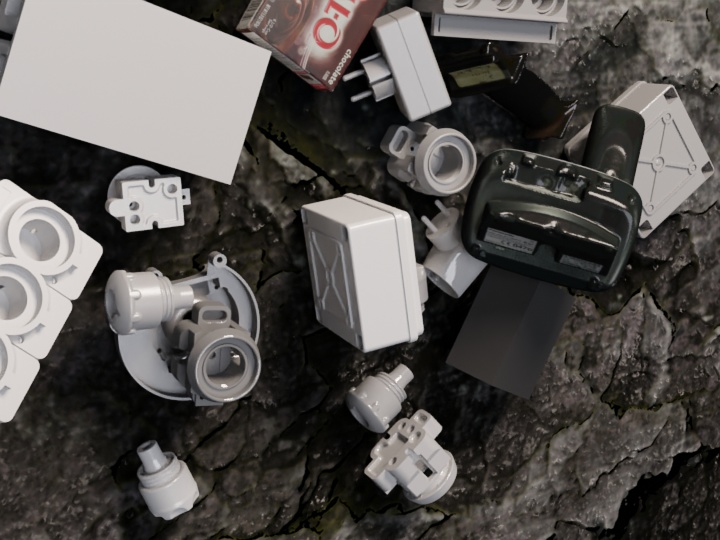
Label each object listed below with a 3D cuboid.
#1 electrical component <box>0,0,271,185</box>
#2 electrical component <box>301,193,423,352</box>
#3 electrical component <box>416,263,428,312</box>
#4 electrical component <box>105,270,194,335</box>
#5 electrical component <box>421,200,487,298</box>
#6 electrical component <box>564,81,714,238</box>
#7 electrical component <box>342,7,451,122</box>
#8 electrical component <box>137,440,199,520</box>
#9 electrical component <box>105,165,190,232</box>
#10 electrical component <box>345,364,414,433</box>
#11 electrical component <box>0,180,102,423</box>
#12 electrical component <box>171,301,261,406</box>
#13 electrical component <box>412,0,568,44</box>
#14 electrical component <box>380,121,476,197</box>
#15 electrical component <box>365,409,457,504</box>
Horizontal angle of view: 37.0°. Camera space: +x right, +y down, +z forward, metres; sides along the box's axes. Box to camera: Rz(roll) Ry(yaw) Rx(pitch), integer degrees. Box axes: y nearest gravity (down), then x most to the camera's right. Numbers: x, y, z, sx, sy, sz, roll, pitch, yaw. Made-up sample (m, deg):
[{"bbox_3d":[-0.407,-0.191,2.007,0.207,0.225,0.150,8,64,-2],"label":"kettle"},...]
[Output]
[{"bbox_3d":[-0.171,-0.141,0.785,0.186,0.060,0.105,15,95,-37],"label":"electrical component"},{"bbox_3d":[0.000,0.000,0.887,0.056,0.109,0.108,-14,107,-21],"label":"electrical component"},{"bbox_3d":[0.039,0.026,0.949,0.043,0.043,0.062,-14,108,-23],"label":"electrical component"},{"bbox_3d":[-0.155,0.022,0.796,0.062,0.048,0.048,-5,103,-32],"label":"electrical component"},{"bbox_3d":[0.085,-0.029,0.958,0.077,0.044,0.079,-49,117,-9],"label":"electrical component"},{"bbox_3d":[0.267,-0.105,1.025,0.109,0.056,0.108,-41,116,-13],"label":"electrical component"},{"bbox_3d":[0.024,-0.165,0.897,0.076,0.047,0.083,-23,111,-1],"label":"electrical component"},{"bbox_3d":[-0.162,0.169,0.881,0.043,0.043,0.062,-29,111,-18],"label":"electrical component"},{"bbox_3d":[-0.165,-0.054,0.822,0.066,0.055,0.048,-9,105,-25],"label":"electrical component"},{"bbox_3d":[0.021,0.110,0.959,0.062,0.048,0.048,-43,116,-20],"label":"electrical component"},{"bbox_3d":[-0.258,0.023,0.755,0.089,0.062,0.150,39,56,-28],"label":"electrical component"},{"bbox_3d":[-0.110,0.068,0.820,0.058,0.057,0.078,1,101,-27],"label":"electrical component"},{"bbox_3d":[0.110,-0.236,0.914,0.121,0.063,0.078,-2,102,-26],"label":"electrical component"},{"bbox_3d":[0.064,-0.094,0.926,0.078,0.057,0.058,30,87,-28],"label":"electrical component"},{"bbox_3d":[0.051,0.176,0.981,0.078,0.058,0.057,-47,114,-10],"label":"electrical component"}]
